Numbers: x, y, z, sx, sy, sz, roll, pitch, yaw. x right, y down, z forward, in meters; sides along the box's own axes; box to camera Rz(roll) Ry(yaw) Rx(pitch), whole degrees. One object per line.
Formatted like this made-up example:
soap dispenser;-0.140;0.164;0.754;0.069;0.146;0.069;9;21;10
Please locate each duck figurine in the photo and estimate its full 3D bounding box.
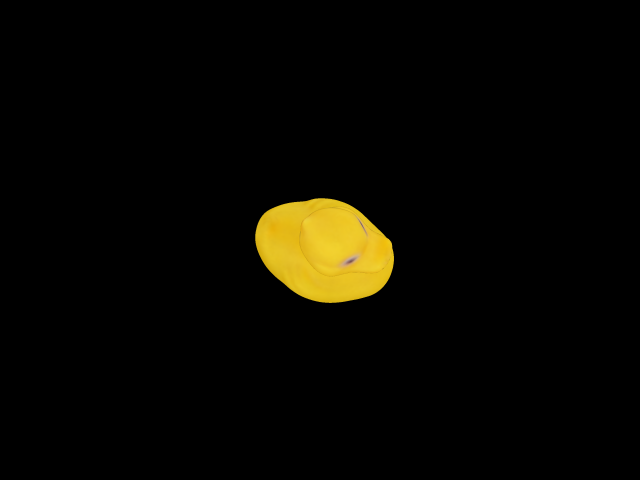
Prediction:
duck figurine;0.004;0.001;0.400;0.104;0.086;0.077;18;79;4
